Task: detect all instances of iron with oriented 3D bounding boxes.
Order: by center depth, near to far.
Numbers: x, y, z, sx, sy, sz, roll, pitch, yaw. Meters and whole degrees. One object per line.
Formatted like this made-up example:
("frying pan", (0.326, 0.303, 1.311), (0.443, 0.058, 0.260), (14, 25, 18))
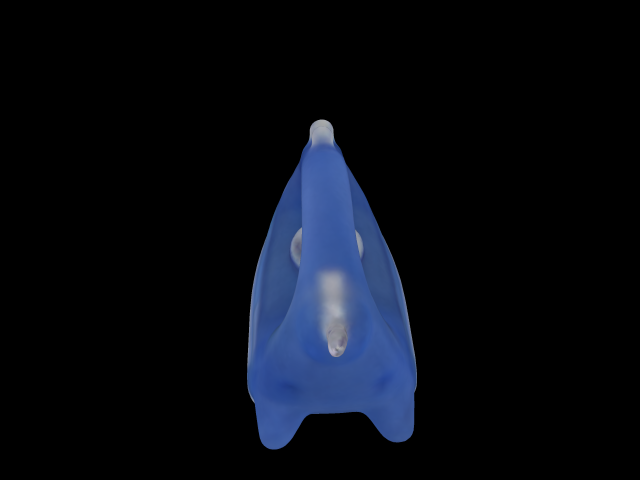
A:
("iron", (0.004, 0.001, 0.400), (0.118, 0.141, 0.258), (-3, 54, -2))
